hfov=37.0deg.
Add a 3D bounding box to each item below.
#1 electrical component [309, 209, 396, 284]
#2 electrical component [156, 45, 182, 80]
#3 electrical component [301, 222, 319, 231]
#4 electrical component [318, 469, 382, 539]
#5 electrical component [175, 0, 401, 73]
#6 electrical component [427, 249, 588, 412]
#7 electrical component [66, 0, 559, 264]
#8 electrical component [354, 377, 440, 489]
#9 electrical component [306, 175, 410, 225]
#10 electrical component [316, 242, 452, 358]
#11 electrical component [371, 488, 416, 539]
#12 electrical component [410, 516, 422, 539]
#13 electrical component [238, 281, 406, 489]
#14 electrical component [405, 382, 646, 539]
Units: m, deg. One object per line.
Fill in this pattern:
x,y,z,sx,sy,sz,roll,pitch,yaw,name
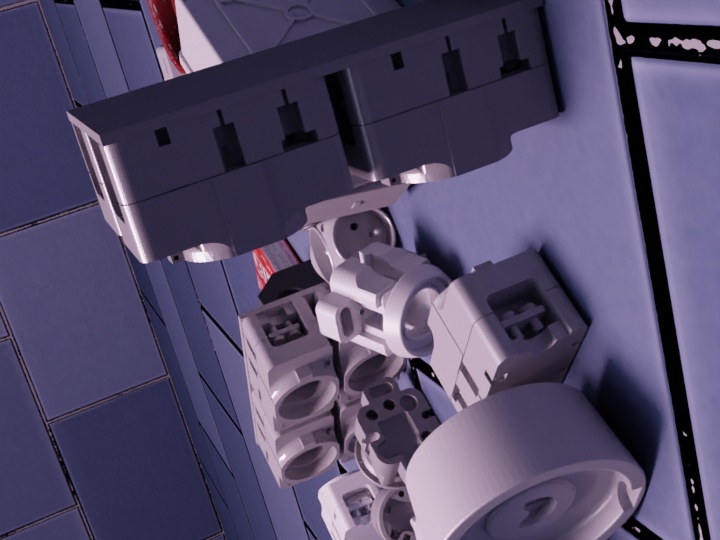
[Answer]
0.000,0.000,0.739,0.077,0.044,0.079,149,101,-74,electrical component
-0.153,-0.174,1.017,0.056,0.050,0.089,30,138,66,electrical component
-0.043,-0.080,0.772,0.100,0.048,0.099,145,103,-74,electrical component
-0.006,0.231,1.039,0.089,0.050,0.055,97,148,-59,electrical component
-0.032,-0.116,0.583,0.108,0.109,0.056,56,157,38,electrical component
0.070,0.035,0.541,0.055,0.050,0.089,61,162,27,electrical component
-0.021,-0.064,0.468,0.105,0.186,0.060,31,139,65,electrical component
0.026,0.126,0.790,0.078,0.058,0.057,60,159,27,electrical component
-0.020,-0.060,0.632,0.061,0.096,0.061,67,164,7,electrical component
0.022,0.020,0.649,0.057,0.078,0.058,20,132,42,electrical component
0.037,0.192,0.845,0.047,0.055,0.055,139,109,-77,electrical component
0.063,0.188,0.770,0.055,0.048,0.066,89,156,-68,electrical component
-0.027,0.092,0.832,0.060,0.105,0.186,59,161,33,electrical component
0.074,0.099,0.515,0.108,0.108,0.060,88,162,-49,electrical component
